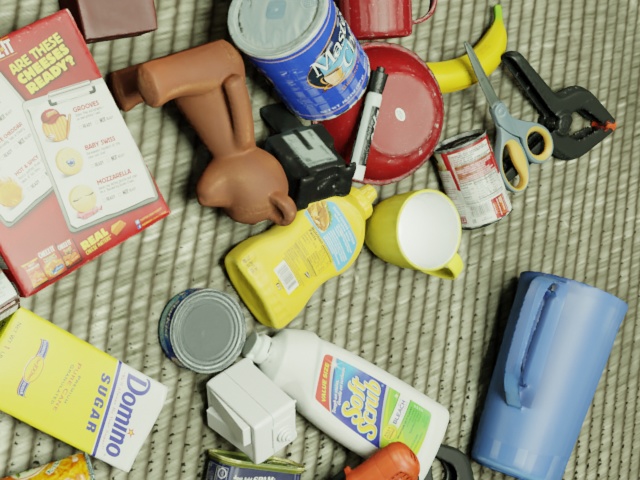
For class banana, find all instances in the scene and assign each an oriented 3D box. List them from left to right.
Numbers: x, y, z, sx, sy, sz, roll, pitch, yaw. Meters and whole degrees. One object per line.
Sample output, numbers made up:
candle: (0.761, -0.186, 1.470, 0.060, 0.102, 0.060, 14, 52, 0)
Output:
banana: (0.160, -0.210, 1.262, 0.197, 0.037, 0.069, -33, 85, -29)

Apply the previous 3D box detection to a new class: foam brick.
foam brick: (-0.203, -0.219, 1.025, 0.078, 0.053, 0.051, -16, 98, -30)

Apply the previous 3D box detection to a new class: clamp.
clamp: (0.166, 0.298, 1.260, 0.120, 0.039, 0.171, -32, 106, -29)
clamp: (0.289, -0.138, 1.335, 0.209, 0.036, 0.164, 6, 99, -36)

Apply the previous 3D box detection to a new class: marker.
marker: (0.050, -0.123, 1.126, 0.020, 0.020, 0.121, 11, 95, -31)

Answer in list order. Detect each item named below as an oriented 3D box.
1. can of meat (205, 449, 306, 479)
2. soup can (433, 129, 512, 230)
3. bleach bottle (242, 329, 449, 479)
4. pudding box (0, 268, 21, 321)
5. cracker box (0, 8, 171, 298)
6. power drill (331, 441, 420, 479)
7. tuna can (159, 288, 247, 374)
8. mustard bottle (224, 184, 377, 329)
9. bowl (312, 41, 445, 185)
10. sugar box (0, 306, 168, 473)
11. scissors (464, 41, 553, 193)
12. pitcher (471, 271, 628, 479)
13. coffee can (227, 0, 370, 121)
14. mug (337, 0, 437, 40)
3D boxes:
can of meat: (-0.073, 0.266, 1.102, 0.101, 0.058, 0.084, 14, 85, -30)
soup can: (0.178, -0.071, 1.251, 0.068, 0.069, 0.102, -29, 105, -28)
bleach bottle: (0.021, 0.173, 1.158, 0.250, 0.068, 0.102, 31, 78, -25)
pudding box: (-0.330, 0.035, 0.932, 0.089, 0.039, 0.113, -35, 81, -26)
cracker box: (-0.259, -0.078, 0.979, 0.164, 0.072, 0.213, -34, 106, -28)
power drill: (0.068, 0.318, 1.162, 0.184, 0.057, 0.187, -39, 126, 13)
tuna can: (-0.120, 0.092, 1.086, 0.086, 0.034, 0.086, 0, 90, -32)
mustard bottle: (-0.008, 0.001, 1.141, 0.191, 0.058, 0.096, -41, 113, -25)
bowl: (0.075, -0.138, 1.175, 0.162, 0.055, 0.162, -3, 98, -20)
sugar box: (-0.237, 0.141, 1.007, 0.176, 0.048, 0.093, 33, 73, -26)
scissors: (0.226, -0.154, 1.260, 0.096, 0.016, 0.202, -27, 115, -24)
pitcher: (0.262, 0.163, 1.267, 0.149, 0.145, 0.243, 22, 81, -10)
coffee can: (-0.018, -0.196, 1.074, 0.103, 0.103, 0.140, -69, 154, -13)
mug: (0.071, -0.263, 1.168, 0.117, 0.093, 0.081, -4, 98, -8)
